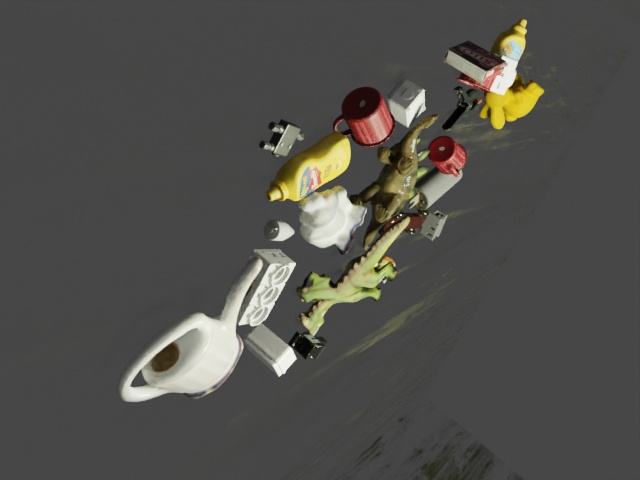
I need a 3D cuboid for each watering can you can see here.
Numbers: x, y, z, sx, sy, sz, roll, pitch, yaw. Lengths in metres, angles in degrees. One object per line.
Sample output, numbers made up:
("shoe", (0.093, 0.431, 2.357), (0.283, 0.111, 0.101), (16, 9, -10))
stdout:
("watering can", (-0.211, 0.185, 0.967), (0.105, 0.349, 0.220), (46, 174, 29))

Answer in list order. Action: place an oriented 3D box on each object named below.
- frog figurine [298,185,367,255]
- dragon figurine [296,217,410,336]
("frog figurine", (0.003, -0.054, 1.067), (0.158, 0.135, 0.125), (23, -153, -40))
("dragon figurine", (0.056, 0.098, 1.290), (0.244, 0.401, 0.124), (-14, -129, -37))
